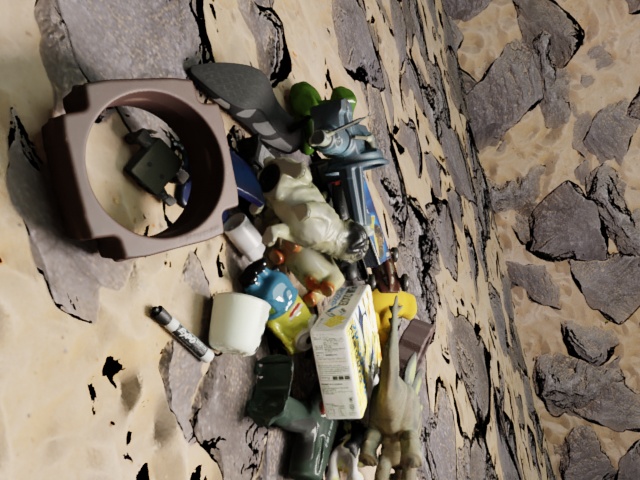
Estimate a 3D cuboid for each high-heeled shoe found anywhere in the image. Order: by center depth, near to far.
[{"bbox_3d":[-0.129,-0.225,0.948,0.248,0.145,0.086,21,68,-24],"label":"high-heeled shoe"}]

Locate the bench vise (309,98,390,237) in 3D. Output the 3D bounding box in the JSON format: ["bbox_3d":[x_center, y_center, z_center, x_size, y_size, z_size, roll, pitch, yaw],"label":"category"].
[{"bbox_3d":[0.056,-0.122,0.953,0.223,0.129,0.240,-18,98,-75],"label":"bench vise"}]

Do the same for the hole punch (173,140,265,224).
[{"bbox_3d":[-0.149,-0.098,0.817,0.142,0.092,0.116,23,56,-52],"label":"hole punch"}]

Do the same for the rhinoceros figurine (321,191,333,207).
[{"bbox_3d":[-0.002,-0.003,1.063,0.112,0.073,0.190,34,48,-66],"label":"rhinoceros figurine"}]

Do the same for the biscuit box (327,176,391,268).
[{"bbox_3d":[0.083,-0.043,1.134,0.059,0.063,0.202,-27,100,-52],"label":"biscuit box"}]

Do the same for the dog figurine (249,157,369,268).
[{"bbox_3d":[-0.009,-0.049,0.892,0.190,0.121,0.172,18,56,-48],"label":"dog figurine"}]

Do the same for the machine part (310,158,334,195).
[{"bbox_3d":[0.016,-0.107,1.157,0.084,0.039,0.138,-16,95,-51],"label":"machine part"}]

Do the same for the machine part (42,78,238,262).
[{"bbox_3d":[-0.210,-0.086,0.647,0.201,0.087,0.200,-18,101,-43],"label":"machine part"}]

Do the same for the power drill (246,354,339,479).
[{"bbox_3d":[-0.033,0.271,0.907,0.207,0.086,0.232,57,35,-45],"label":"power drill"}]

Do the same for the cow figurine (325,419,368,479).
[{"bbox_3d":[0.058,0.374,1.006,0.167,0.068,0.098,-14,102,-74],"label":"cow figurine"}]

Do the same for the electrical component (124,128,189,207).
[{"bbox_3d":[-0.224,-0.104,0.733,0.102,0.045,0.078,43,73,-43],"label":"electrical component"}]

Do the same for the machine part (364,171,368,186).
[{"bbox_3d":[0.076,-0.086,1.218,0.079,0.079,0.243,-8,88,-61],"label":"machine part"}]

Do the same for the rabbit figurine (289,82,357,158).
[{"bbox_3d":[-0.002,-0.253,1.087,0.158,0.121,0.170,75,-13,-45],"label":"rabbit figurine"}]

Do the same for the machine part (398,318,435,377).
[{"bbox_3d":[0.186,0.252,1.137,0.179,0.056,0.179,-53,157,-35],"label":"machine part"}]

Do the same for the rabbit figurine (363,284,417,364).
[{"bbox_3d":[0.131,0.188,1.173,0.162,0.122,0.173,31,58,-47],"label":"rabbit figurine"}]

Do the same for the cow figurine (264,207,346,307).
[{"bbox_3d":[-0.027,0.010,0.954,0.195,0.085,0.127,52,32,4],"label":"cow figurine"}]

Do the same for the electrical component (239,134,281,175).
[{"bbox_3d":[-0.099,-0.121,0.953,0.119,0.048,0.075,47,42,-41],"label":"electrical component"}]

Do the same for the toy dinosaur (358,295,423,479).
[{"bbox_3d":[0.131,0.304,0.943,0.199,0.105,0.470,-74,164,-47],"label":"toy dinosaur"}]

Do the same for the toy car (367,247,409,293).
[{"bbox_3d":[0.142,0.060,1.201,0.202,0.089,0.053,-94,-172,-67],"label":"toy car"}]

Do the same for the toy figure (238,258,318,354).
[{"bbox_3d":[-0.066,0.111,0.891,0.082,0.089,0.180,-42,114,-12],"label":"toy figure"}]
